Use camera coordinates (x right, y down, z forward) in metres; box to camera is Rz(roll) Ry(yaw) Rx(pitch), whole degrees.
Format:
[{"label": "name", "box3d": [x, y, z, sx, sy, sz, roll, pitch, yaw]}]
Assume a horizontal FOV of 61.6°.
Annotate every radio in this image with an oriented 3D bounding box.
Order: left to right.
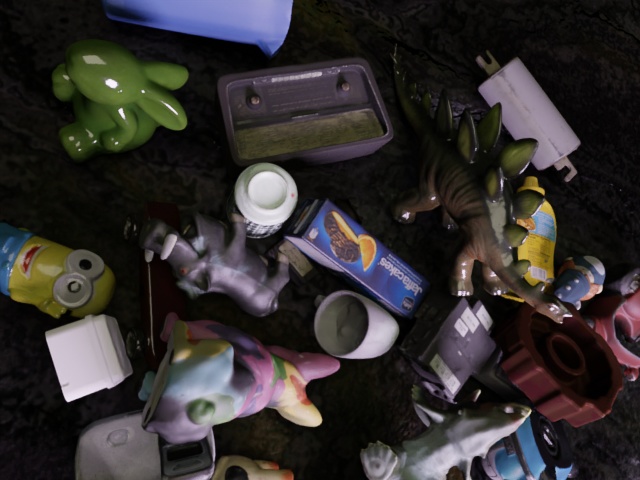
[{"label": "radio", "box3d": [-0.026, -0.169, 0.740, 0.230, 0.073, 0.131, -13, 83, -19]}]

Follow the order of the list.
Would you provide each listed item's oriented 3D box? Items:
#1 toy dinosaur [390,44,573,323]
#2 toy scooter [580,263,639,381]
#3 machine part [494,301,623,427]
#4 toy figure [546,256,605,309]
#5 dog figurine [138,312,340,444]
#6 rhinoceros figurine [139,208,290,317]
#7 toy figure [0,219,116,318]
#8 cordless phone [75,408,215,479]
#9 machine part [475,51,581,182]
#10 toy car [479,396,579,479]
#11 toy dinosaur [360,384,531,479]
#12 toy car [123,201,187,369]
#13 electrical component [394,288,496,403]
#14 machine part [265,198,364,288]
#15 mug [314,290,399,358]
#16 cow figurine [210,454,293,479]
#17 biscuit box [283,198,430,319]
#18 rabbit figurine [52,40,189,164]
[{"label": "toy dinosaur", "box3d": [0.184, -0.089, 0.722, 0.105, 0.198, 0.472, -6, 48, -28]}, {"label": "toy scooter", "box3d": [0.462, 0.132, 0.822, 0.184, 0.075, 0.135, -42, 92, -16]}, {"label": "machine part", "box3d": [0.317, 0.157, 0.719, 0.179, 0.056, 0.179, 18, 46, -20]}, {"label": "toy figure", "box3d": [0.379, 0.056, 0.789, 0.154, 0.064, 0.057, -12, 116, -54]}, {"label": "dog figurine", "box3d": [-0.075, 0.157, 0.590, 0.219, 0.192, 0.108, 17, 89, -22]}, {"label": "rhinoceros figurine", "box3d": [-0.125, 0.026, 0.644, 0.190, 0.073, 0.112, 36, 67, -32]}, {"label": "toy figure", "box3d": [-0.324, 0.031, 0.610, 0.180, 0.089, 0.082, 17, 87, -3]}, {"label": "cordless phone", "box3d": [-0.179, 0.233, 0.555, 0.147, 0.184, 0.088, -6, 85, -18]}, {"label": "machine part", "box3d": [0.330, -0.198, 0.849, 0.079, 0.079, 0.243, -38, 90, -20]}, {"label": "toy car", "box3d": [0.266, 0.275, 0.716, 0.161, 0.103, 0.109, 21, 51, -44]}, {"label": "toy dinosaur", "box3d": [0.092, 0.337, 0.637, 0.131, 0.192, 0.404, 29, 99, 25]}, {"label": "toy car", "box3d": [-0.193, 0.054, 0.654, 0.089, 0.053, 0.202, 1, 76, -37]}, {"label": "electrical component", "box3d": [0.177, 0.133, 0.726, 0.134, 0.058, 0.114, -48, 121, -19]}, {"label": "machine part", "box3d": [-0.002, -0.002, 0.734, 0.084, 0.039, 0.139, 45, 72, 5]}, {"label": "mug", "box3d": [0.046, 0.110, 0.698, 0.107, 0.110, 0.080, 26, 90, -49]}, {"label": "cow figurine", "box3d": [-0.117, 0.342, 0.603, 0.127, 0.085, 0.195, 20, 76, -18]}, {"label": "biscuit box", "box3d": [0.051, 0.027, 0.698, 0.202, 0.059, 0.063, 37, 76, -26]}, {"label": "rabbit figurine", "box3d": [-0.236, -0.164, 0.627, 0.159, 0.170, 0.121, 1, 79, -15]}]
